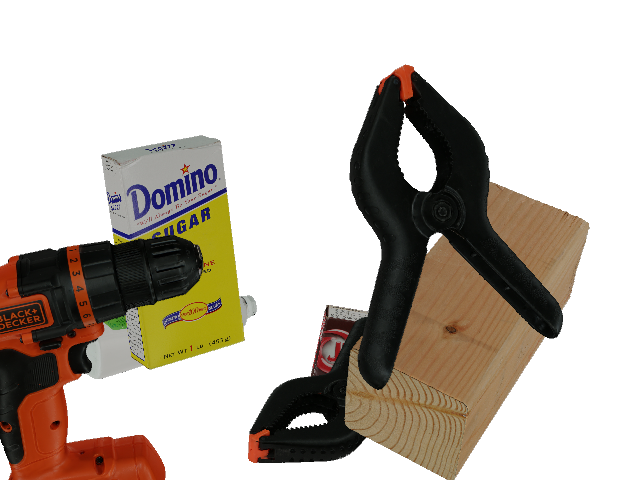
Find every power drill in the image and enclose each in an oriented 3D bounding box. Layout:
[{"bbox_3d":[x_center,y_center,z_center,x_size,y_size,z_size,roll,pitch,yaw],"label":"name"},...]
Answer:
[{"bbox_3d":[-0.156,0.091,0.707,0.184,0.188,0.057,-11,25,-6],"label":"power drill"}]

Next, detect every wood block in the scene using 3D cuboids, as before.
[{"bbox_3d":[0.110,0.059,0.785,0.091,0.090,0.205,25,48,22],"label":"wood block"}]

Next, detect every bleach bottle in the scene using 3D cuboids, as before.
[{"bbox_3d":[-0.195,0.106,1.362,0.250,0.068,0.103,-13,28,-38],"label":"bleach bottle"}]

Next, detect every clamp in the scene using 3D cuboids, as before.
[{"bbox_3d":[0.030,0.148,0.944,0.165,0.036,0.209,30,40,35],"label":"clamp"},{"bbox_3d":[0.053,-0.005,0.579,0.120,0.171,0.039,-23,-1,-23],"label":"clamp"}]

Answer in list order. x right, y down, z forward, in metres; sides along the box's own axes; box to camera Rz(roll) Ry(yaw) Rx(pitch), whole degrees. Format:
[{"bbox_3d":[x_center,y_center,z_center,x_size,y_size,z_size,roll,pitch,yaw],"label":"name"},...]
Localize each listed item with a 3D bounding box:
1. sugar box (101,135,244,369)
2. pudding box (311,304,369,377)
[{"bbox_3d":[-0.119,0.008,0.881,0.093,0.176,0.048,-16,21,-30],"label":"sugar box"},{"bbox_3d":[0.052,0.124,1.163,0.113,0.090,0.039,9,24,-4],"label":"pudding box"}]
